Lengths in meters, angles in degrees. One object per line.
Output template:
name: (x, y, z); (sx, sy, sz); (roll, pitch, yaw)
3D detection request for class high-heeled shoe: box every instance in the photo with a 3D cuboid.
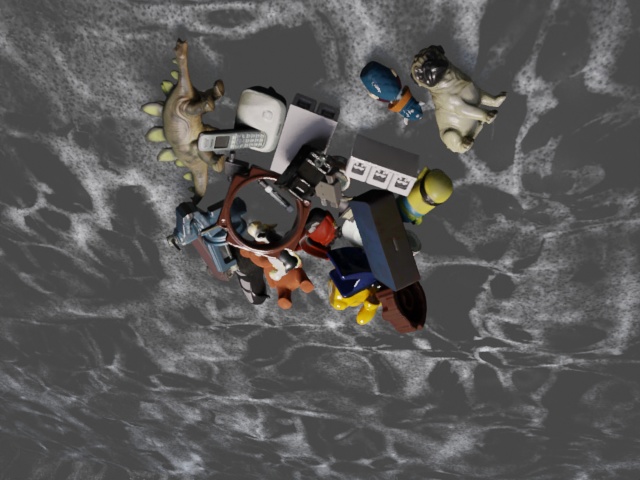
high-heeled shoe: (-0.222, 0.088, 1.588); (0.145, 0.086, 0.248); (3, 123, 59)

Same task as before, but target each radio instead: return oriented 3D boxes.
radio: (0.150, -0.004, 1.275); (0.073, 0.131, 0.229); (-23, 106, -13)

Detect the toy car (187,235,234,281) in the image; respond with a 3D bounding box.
toy car: (-0.317, 0.042, 1.559); (0.089, 0.053, 0.201); (3, 137, 35)

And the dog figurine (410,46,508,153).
dog figurine: (0.247, -0.276, 1.075); (0.190, 0.121, 0.172); (34, 131, 2)

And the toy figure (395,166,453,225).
toy figure: (0.233, -0.091, 1.249); (0.082, 0.089, 0.180); (33, 131, -24)

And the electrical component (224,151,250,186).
electrical component: (-0.205, -0.178, 1.336); (0.063, 0.021, 0.094); (14, 134, 2)

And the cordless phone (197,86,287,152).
cordless phone: (-0.172, -0.252, 1.141); (0.184, 0.089, 0.146); (-14, 146, -31)

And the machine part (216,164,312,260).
machine part: (-0.135, -0.067, 1.301); (0.201, 0.087, 0.201); (20, 97, -12)

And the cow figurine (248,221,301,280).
cow figurine: (-0.121, 0.013, 1.400); (0.098, 0.068, 0.167); (-33, 91, 43)

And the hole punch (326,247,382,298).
hole punch: (0.084, 0.072, 1.394); (0.116, 0.142, 0.092); (-24, 133, -8)

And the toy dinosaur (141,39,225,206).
toy dinosaur: (-0.302, -0.237, 1.255); (0.199, 0.105, 0.470); (14, 133, 15)

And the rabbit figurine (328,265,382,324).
rabbit figurine: (0.118, 0.144, 1.487); (0.173, 0.162, 0.121); (8, 125, -16)

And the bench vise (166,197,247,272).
bench vise: (-0.278, -0.001, 1.405); (0.129, 0.224, 0.240); (28, 145, 41)

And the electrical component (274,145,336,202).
electrical component: (-0.039, -0.144, 1.154); (0.058, 0.115, 0.134); (40, 174, -20)

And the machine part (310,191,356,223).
machine part: (0.043, -0.095, 1.337); (0.139, 0.039, 0.084); (27, 142, -14)

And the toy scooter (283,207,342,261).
toy scooter: (-0.003, -0.004, 1.411); (0.135, 0.075, 0.184); (35, 136, -17)

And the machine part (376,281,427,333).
machine part: (0.222, 0.162, 1.445); (0.056, 0.179, 0.179); (-22, 124, 36)

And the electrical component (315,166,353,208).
electrical component: (0.030, -0.119, 1.237); (0.078, 0.045, 0.102); (21, 142, 40)

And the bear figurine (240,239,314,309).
bear figurine: (-0.122, 0.075, 1.490); (0.120, 0.132, 0.195); (-36, 124, 9)

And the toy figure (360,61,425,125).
toy figure: (0.151, -0.300, 1.094); (0.154, 0.058, 0.064); (35, 139, -25)
